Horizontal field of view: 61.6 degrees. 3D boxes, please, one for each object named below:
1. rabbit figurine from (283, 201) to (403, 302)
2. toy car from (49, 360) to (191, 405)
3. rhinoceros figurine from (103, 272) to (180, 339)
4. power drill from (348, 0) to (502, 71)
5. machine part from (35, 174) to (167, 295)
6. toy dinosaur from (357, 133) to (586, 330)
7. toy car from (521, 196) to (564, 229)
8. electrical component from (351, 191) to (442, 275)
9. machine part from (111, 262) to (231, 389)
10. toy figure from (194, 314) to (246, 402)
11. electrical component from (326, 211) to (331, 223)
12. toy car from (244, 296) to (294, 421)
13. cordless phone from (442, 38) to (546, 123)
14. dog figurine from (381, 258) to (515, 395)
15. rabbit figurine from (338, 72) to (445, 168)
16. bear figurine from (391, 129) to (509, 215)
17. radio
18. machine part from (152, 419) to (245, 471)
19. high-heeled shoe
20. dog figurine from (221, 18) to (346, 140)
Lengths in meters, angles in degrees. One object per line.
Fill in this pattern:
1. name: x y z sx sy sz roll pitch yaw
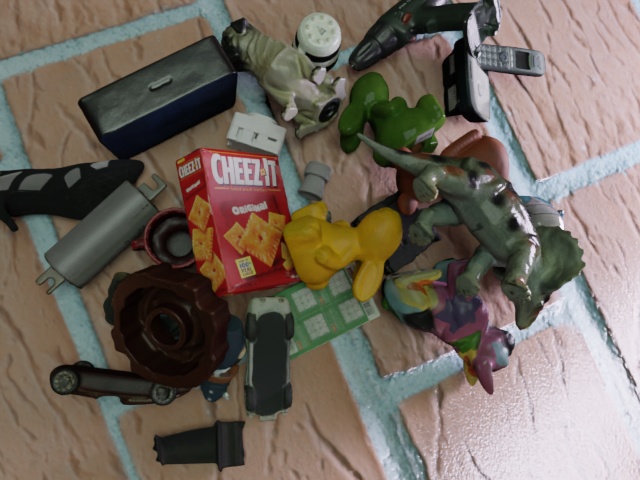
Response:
1. rabbit figurine: 0.046 0.012 0.821 0.173 0.122 0.162 -17 98 8
2. toy car: -0.295 0.216 0.799 0.202 0.089 0.053 10 80 -8
3. rhinoceros figurine: -0.237 0.102 0.832 0.190 0.073 0.112 6 80 -7
4. power drill: 0.185 -0.355 0.913 0.232 0.208 0.085 -50 130 -19
5. machine part: -0.334 -0.009 0.833 0.079 0.079 0.243 45 78 1
6. toy dinosaur: 0.239 -0.038 0.790 0.192 0.131 0.404 -39 95 -37
7. toy car: 0.363 -0.005 0.914 0.109 0.103 0.161 2 79 -6
8. electrical component: 0.118 -0.008 0.904 0.134 0.058 0.115 -35 85 -12
9. machine part: -0.207 0.119 0.750 0.180 0.056 0.179 5 106 18
10. toy figure: -0.150 0.183 0.816 0.064 0.154 0.058 34 35 26
11. electrical component: -0.002 -0.003 0.905 0.063 0.021 0.094 -1 82 -7
12. toy car: -0.080 0.185 0.834 0.073 0.056 0.201 0 101 -14
13. cordless phone: 0.319 -0.281 0.961 0.184 0.089 0.146 0 81 -12
14. dog figurine: 0.211 0.144 0.871 0.192 0.108 0.219 -15 86 -10
15. rabbit figurine: 0.104 -0.205 0.921 0.159 0.121 0.170 -33 69 -5
16. bear figurine: 0.205 -0.109 0.890 0.196 0.132 0.120 -14 96 -6
17. radio: -0.245 -0.218 0.849 0.230 0.131 0.073 -29 86 -10
18. machine part: -0.185 0.317 0.825 0.139 0.039 0.084 1 87 -9
19. high-heeled shoe: -0.419 -0.095 0.855 0.249 0.086 0.145 -30 55 -28
20. dog figurine: -0.061 -0.276 0.897 0.121 0.172 0.191 -46 68 3
